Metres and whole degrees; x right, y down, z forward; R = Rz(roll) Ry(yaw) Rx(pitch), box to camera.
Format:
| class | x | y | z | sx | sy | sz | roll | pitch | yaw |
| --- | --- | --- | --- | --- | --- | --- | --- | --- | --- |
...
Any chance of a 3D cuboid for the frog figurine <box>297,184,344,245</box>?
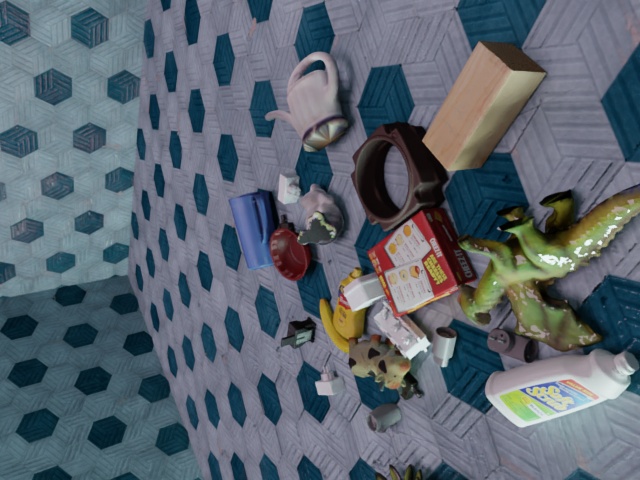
| class | x | y | z | sx | sy | sz | roll | pitch | yaw |
| --- | --- | --- | --- | --- | --- | --- | --- | --- | --- |
| frog figurine | 0.004 | -0.069 | 1.375 | 0.163 | 0.123 | 0.134 | -82 | 1 | -50 |

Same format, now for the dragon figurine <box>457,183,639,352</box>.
| class | x | y | z | sx | sy | sz | roll | pitch | yaw |
| --- | --- | --- | --- | --- | --- | --- | --- | --- | --- |
| dragon figurine | 0.376 | 0.059 | 0.825 | 0.407 | 0.124 | 0.242 | -16 | 98 | 49 |

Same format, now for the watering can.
| class | x | y | z | sx | sy | sz | roll | pitch | yaw |
| --- | --- | --- | --- | --- | --- | --- | --- | --- | --- |
| watering can | -0.037 | -0.330 | 1.341 | 0.342 | 0.104 | 0.226 | -35 | 70 | 54 |
